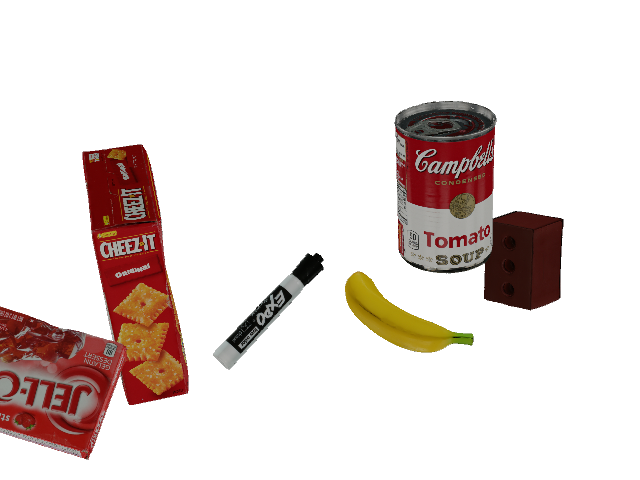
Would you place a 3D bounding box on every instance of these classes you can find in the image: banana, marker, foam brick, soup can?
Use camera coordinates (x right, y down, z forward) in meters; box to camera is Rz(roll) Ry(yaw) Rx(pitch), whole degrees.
[{"bbox_3d":[0.074,0.079,1.148,0.069,0.037,0.198,4,18,-38],"label":"banana"},{"bbox_3d":[-0.040,0.056,0.877,0.020,0.121,0.020,40,-14,12],"label":"marker"},{"bbox_3d":[0.184,0.017,0.969,0.053,0.078,0.051,12,21,41],"label":"foam brick"},{"bbox_3d":[0.086,-0.037,0.738,0.068,0.102,0.068,-3,27,1],"label":"soup can"}]

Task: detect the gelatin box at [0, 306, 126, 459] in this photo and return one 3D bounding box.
[{"bbox_3d":[-0.177,0.090,0.677,0.089,0.073,0.030,18,-22,-1],"label":"gelatin box"}]

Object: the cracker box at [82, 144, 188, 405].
[{"bbox_3d":[-0.189,0.033,1.093,0.072,0.214,0.164,-10,34,-10],"label":"cracker box"}]
